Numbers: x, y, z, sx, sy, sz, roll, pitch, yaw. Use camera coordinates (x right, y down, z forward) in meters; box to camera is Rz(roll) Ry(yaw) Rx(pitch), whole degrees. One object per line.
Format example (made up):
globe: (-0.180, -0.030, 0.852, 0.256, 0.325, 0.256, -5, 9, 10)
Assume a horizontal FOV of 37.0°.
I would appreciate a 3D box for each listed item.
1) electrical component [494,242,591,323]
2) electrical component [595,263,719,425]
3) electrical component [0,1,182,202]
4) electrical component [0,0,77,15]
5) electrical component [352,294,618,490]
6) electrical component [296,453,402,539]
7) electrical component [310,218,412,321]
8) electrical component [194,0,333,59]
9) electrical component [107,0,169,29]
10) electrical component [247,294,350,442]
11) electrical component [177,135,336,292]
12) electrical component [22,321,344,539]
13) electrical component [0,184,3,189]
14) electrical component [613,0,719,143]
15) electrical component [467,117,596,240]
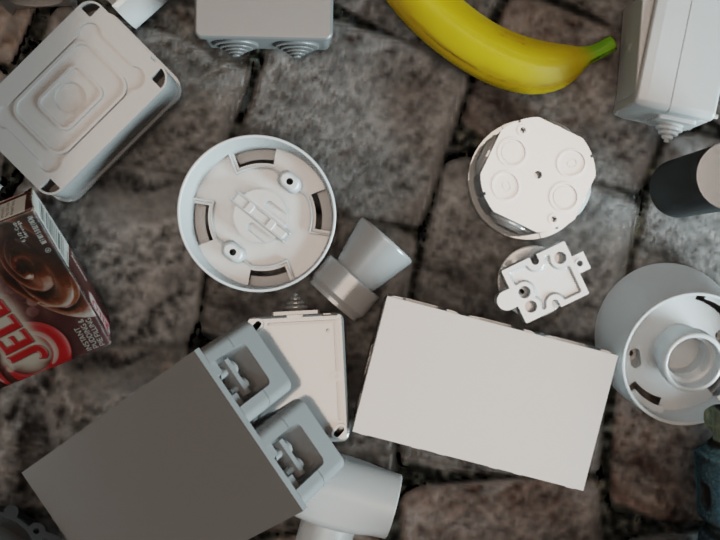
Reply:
electrical component: (0.116, 0.008, 0.704, 0.066, 0.055, 0.048, -25, 90, -1)
electrical component: (0.210, 0.050, 0.713, 0.099, 0.064, 0.099, -1, 103, -3)
electrical component: (-0.181, -0.108, 0.700, 0.113, 0.057, 0.078, -45, 90, 0)
electrical component: (-0.215, -0.206, 0.708, 0.081, 0.042, 0.063, -3, 89, -1)
electrical component: (0.078, 0.077, 0.700, 0.150, 0.062, 0.089, 14, 90, 0)
electrical component: (-0.020, 0.163, 0.709, 0.077, 0.043, 0.079, 16, 91, -1)
electrical component: (0.000, 0.000, 0.708, 0.045, 0.045, 0.055, 42, 90, 0)
electrical component: (-0.061, -0.190, 0.705, 0.100, 0.048, 0.099, 1, 90, -1)
electrical component: (-0.143, -0.188, 0.710, 0.046, 0.040, 0.040, -42, 90, 5)
electrical component: (-0.039, 0.064, 0.703, 0.062, 0.061, 0.096, -3, 85, 0)
electrical component: (-0.065, -0.035, 0.698, 0.099, 0.064, 0.099, 0, 90, 0)
electrical component: (-0.110, 0.120, 0.659, 0.186, 0.060, 0.105, -34, 90, 35)
electrical component: (-0.269, -0.039, 0.707, 0.064, 0.042, 0.081, 44, 90, -2)
electrical component: (0.200, -0.132, 0.701, 0.061, 0.062, 0.096, 12, 90, -1)
electrical component: (0.113, -0.060, 0.706, 0.080, 0.051, 0.080, 0, 90, 0)
